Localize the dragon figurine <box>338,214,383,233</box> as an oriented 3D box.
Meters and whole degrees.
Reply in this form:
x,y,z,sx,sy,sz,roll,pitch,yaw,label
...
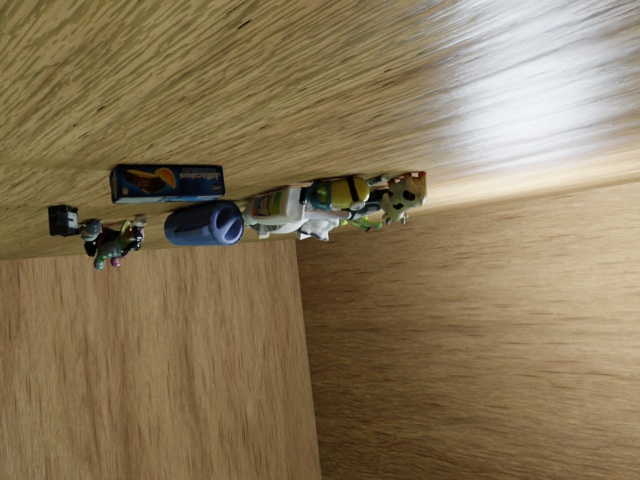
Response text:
x,y,z,sx,sy,sz,roll,pitch,yaw,label
0.085,-0.109,1.935,0.242,0.124,0.407,15,165,-30,dragon figurine

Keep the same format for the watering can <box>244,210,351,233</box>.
x,y,z,sx,sy,sz,roll,pitch,yaw,label
-0.091,-0.077,1.631,0.347,0.104,0.224,-5,177,16,watering can

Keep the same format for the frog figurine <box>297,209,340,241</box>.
x,y,z,sx,sy,sz,roll,pitch,yaw,label
0.005,-0.090,1.797,0.137,0.156,0.125,29,-154,2,frog figurine
